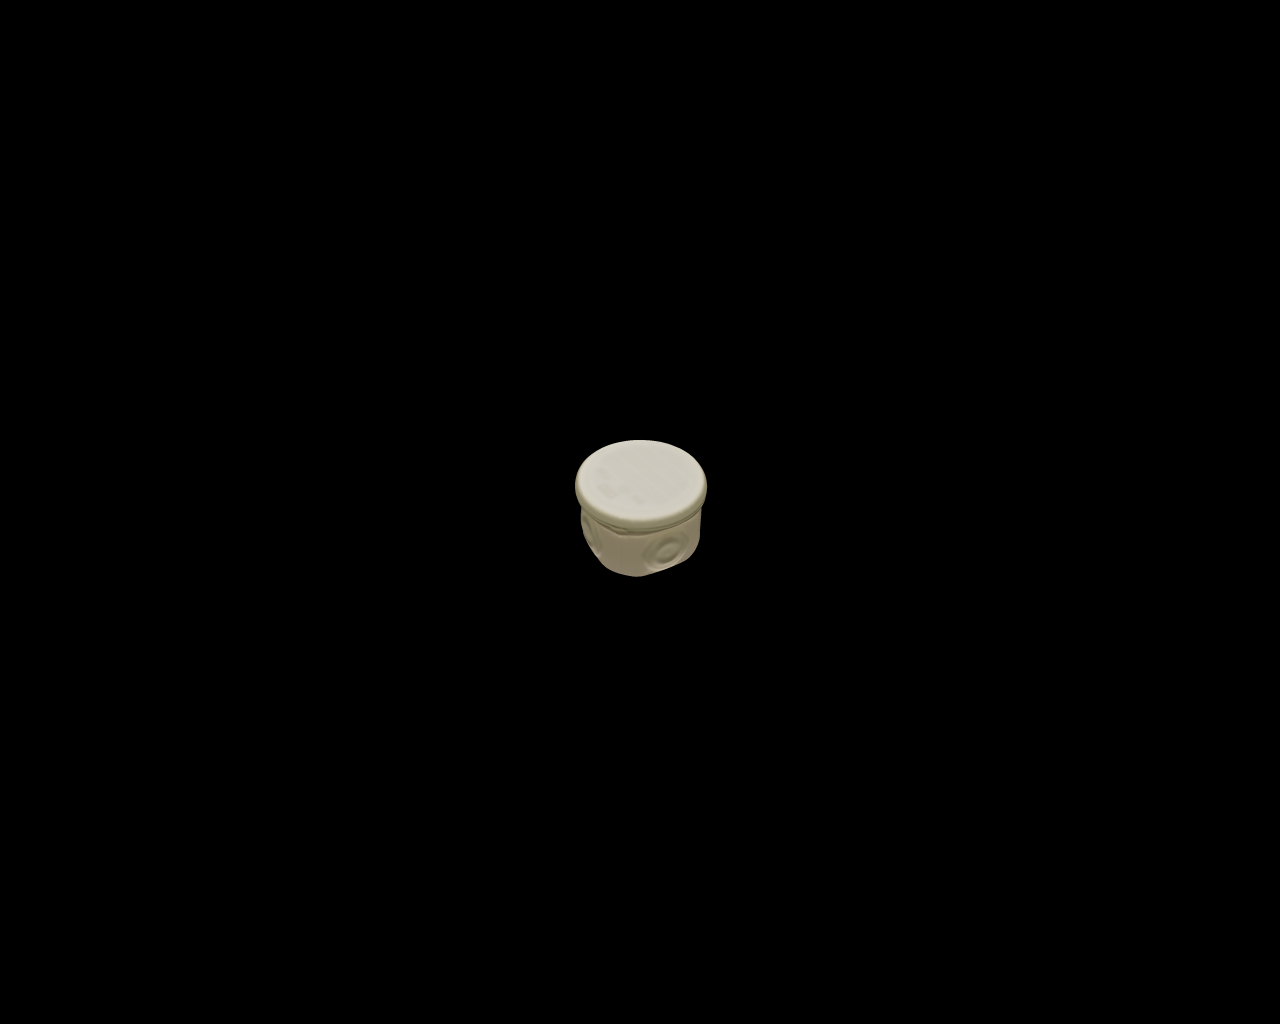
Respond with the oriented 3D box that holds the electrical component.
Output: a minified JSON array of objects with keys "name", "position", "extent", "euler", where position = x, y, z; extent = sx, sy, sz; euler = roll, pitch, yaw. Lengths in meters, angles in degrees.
[{"name":"electrical component","position":[0.001,-0.003,0.650],"extent":[0.080,0.050,0.080],"euler":[0,41,0]}]
